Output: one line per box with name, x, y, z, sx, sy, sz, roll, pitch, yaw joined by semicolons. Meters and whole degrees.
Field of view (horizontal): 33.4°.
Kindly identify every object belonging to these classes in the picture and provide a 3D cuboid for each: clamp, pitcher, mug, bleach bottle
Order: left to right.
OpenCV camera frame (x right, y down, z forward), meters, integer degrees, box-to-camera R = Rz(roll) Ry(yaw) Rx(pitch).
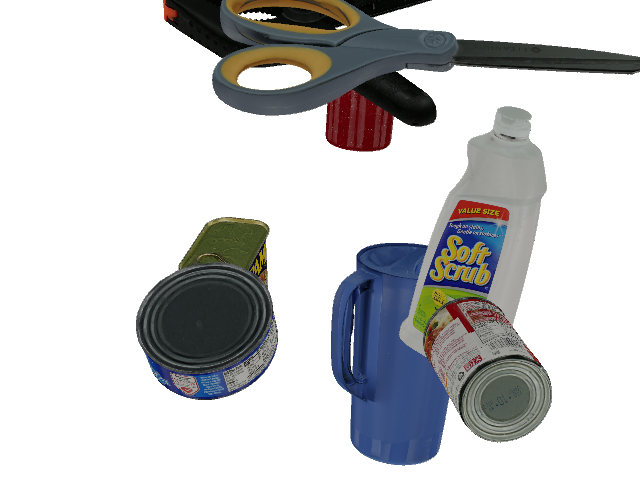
clamp;-0.008;-0.145;0.740;0.210;0.164;0.036;4;-43;0
mug;0.055;-0.162;1.314;0.093;0.081;0.117;17;26;28
pitcher;0.089;0.132;1.231;0.149;0.243;0.145;7;17;6
bleach bottle;0.141;-0.003;0.959;0.103;0.251;0.067;29;36;31

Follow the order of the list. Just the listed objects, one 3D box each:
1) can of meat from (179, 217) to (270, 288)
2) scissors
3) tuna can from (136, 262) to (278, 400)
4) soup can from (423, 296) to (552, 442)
can of meat;-0.078;0.041;0.900;0.057;0.084;0.102;5;30;11
scissors;0.039;-0.077;0.486;0.202;0.016;0.096;17;50;17
tuna can;-0.070;0.056;0.669;0.086;0.086;0.034;0;-41;9
soup can;0.119;0.091;0.771;0.068;0.068;0.102;0;20;-9
